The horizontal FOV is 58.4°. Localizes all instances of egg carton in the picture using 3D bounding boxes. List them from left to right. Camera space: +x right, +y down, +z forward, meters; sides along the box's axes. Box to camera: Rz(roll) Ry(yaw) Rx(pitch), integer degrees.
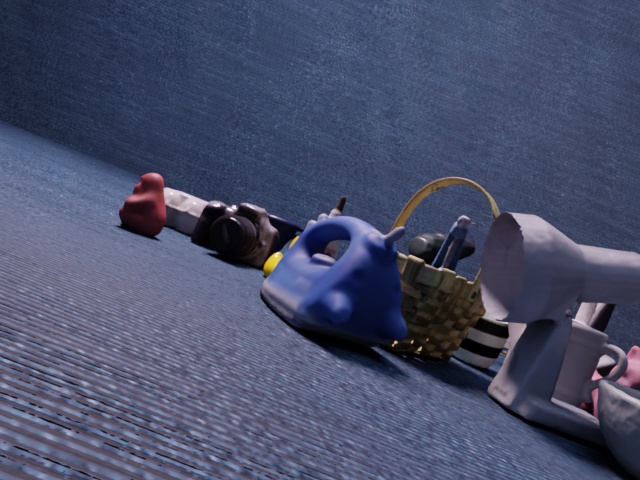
[{"bbox_3d":[-0.266,-0.055,1.137,0.107,0.069,0.150,22,1,1],"label":"egg carton"}]

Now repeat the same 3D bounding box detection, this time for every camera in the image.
[{"bbox_3d":[-0.150,-0.021,0.983,0.143,0.101,0.137,22,2,10],"label":"camera"}]

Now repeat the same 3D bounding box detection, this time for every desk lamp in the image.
[{"bbox_3d":[0.263,0.093,0.640,0.203,0.213,0.118,22,1,-6],"label":"desk lamp"}]

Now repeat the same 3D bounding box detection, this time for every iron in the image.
[{"bbox_3d":[0.010,0.029,0.687,0.119,0.141,0.257,21,2,-30],"label":"iron"}]

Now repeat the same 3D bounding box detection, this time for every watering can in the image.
[{"bbox_3d":[0.324,0.124,0.773,0.172,0.194,0.101,22,2,23],"label":"watering can"}]

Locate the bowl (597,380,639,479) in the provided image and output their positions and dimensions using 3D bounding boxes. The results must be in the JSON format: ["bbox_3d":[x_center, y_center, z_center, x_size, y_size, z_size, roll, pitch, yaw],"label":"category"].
[{"bbox_3d":[0.331,0.198,0.528,0.167,0.075,0.167,22,1,0],"label":"bowl"}]

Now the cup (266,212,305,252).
[{"bbox_3d":[-0.093,-0.002,1.250,0.118,0.095,0.091,21,2,-14],"label":"cup"}]

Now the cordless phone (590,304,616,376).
[{"bbox_3d":[0.453,0.175,0.963,0.094,0.185,0.148,22,1,9],"label":"cordless phone"}]

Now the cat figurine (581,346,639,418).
[{"bbox_3d":[0.417,0.202,0.802,0.067,0.118,0.127,21,2,-28],"label":"cat figurine"}]

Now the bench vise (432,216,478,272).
[{"bbox_3d":[0.213,0.058,1.062,0.121,0.220,0.207,21,2,-9],"label":"bench vise"}]

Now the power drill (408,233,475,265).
[{"bbox_3d":[0.266,0.078,1.324,0.075,0.208,0.231,23,2,41],"label":"power drill"}]

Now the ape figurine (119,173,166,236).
[{"bbox_3d":[-0.261,-0.057,0.861,0.076,0.092,0.078,22,2,24],"label":"ape figurine"}]

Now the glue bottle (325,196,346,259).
[{"bbox_3d":[0.009,0.004,0.997,0.037,0.173,0.078,23,2,33],"label":"glue bottle"}]

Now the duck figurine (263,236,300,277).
[{"bbox_3d":[-0.038,0.034,0.919,0.104,0.086,0.078,23,2,43],"label":"duck figurine"}]
